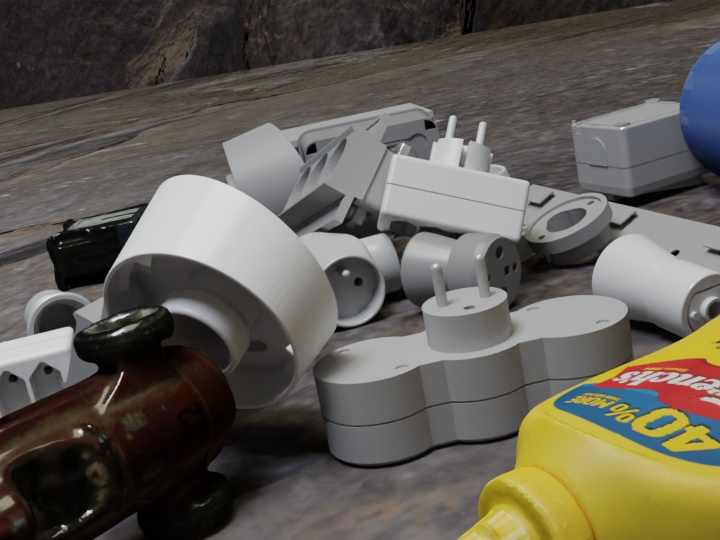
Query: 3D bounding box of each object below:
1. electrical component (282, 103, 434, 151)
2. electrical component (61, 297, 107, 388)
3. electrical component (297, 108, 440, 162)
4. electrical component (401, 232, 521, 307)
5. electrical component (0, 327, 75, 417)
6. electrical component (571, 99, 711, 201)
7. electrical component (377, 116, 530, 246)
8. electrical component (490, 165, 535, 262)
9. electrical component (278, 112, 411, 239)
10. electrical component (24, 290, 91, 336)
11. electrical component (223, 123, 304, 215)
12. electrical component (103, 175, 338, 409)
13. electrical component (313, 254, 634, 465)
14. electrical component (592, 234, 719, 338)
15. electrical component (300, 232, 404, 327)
[{"bbox_3d":[-0.008,-0.109,1.021,0.150,0.061,0.089,-13,16,-8],"label":"electrical component"},{"bbox_3d":[-0.086,0.032,0.555,0.063,0.078,0.121,27,29,17],"label":"electrical component"},{"bbox_3d":[0.010,-0.085,0.893,0.113,0.078,0.057,-12,18,-5],"label":"electrical component"},{"bbox_3d":[0.058,0.001,0.615,0.055,0.045,0.045,3,21,40],"label":"electrical component"},{"bbox_3d":[-0.187,0.061,0.566,0.083,0.047,0.075,-14,16,-9],"label":"electrical component"},{"bbox_3d":[0.215,-0.089,0.796,0.096,0.061,0.062,-17,17,-22],"label":"electrical component"},{"bbox_3d":[0.059,-0.056,0.653,0.083,0.075,0.047,12,-10,0],"label":"electrical component"},{"bbox_3d":[0.075,-0.036,0.710,0.078,0.057,0.058,1,19,37],"label":"electrical component"},{"bbox_3d":[-0.006,-0.050,0.732,0.063,0.078,0.121,28,-16,-13],"label":"electrical component"},{"bbox_3d":[-0.193,0.033,0.684,0.044,0.044,0.065,-17,12,-21],"label":"electrical component"},{"bbox_3d":[-0.068,-0.063,0.839,0.064,0.099,0.099,-19,16,-4],"label":"electrical component"},{"bbox_3d":[-0.058,0.010,0.461,0.099,0.099,0.064,-2,40,30],"label":"electrical component"},{"bbox_3d":[0.048,0.030,0.462,0.138,0.073,0.052,-12,15,-5],"label":"electrical component"},{"bbox_3d":[0.150,0.011,0.525,0.044,0.044,0.065,-17,21,-21],"label":"electrical component"},{"bbox_3d":[0.000,0.000,0.659,0.079,0.043,0.077,-15,16,-14],"label":"electrical component"}]
